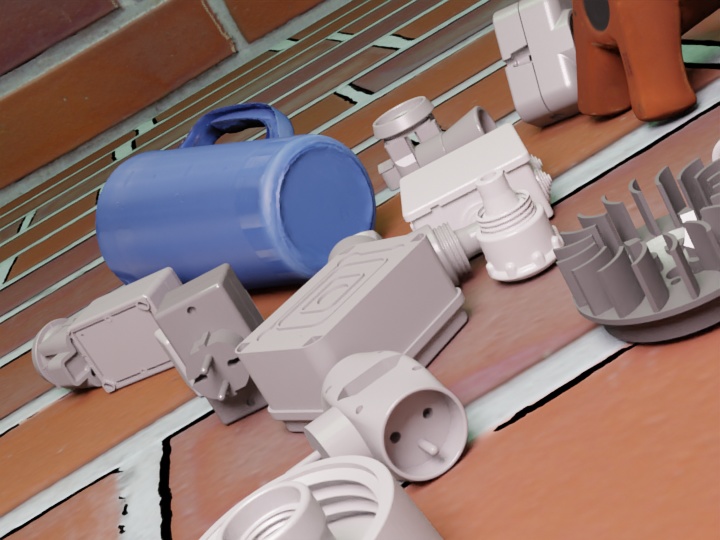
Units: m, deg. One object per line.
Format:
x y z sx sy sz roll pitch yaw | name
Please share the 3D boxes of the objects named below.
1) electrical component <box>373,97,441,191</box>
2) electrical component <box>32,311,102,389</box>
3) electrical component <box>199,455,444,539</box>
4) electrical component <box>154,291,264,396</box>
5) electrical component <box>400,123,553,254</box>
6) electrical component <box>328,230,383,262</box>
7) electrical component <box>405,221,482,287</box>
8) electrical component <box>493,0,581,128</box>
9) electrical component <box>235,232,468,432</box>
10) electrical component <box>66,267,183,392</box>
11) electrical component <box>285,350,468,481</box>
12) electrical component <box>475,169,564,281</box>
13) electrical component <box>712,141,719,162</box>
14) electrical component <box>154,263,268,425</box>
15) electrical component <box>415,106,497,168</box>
0.047 -0.113 0.932 0.078 0.057 0.058 -27 18 9 | electrical component
-0.232 0.066 0.884 0.057 0.058 0.078 -11 25 39 | electrical component
-0.022 0.116 0.407 0.108 0.060 0.108 -27 18 9 | electrical component
-0.106 0.045 0.758 0.066 0.047 0.077 -35 18 -14 | electrical component
0.077 -0.049 0.721 0.100 0.048 0.099 -27 18 10 | electrical component
0.000 0.000 0.718 0.043 0.043 0.081 -28 17 6 | electrical component
0.051 -0.009 0.664 0.062 0.043 0.043 -28 18 4 | electrical component
0.151 -0.169 0.851 0.059 0.095 0.054 -19 -12 31 | electrical component
-0.002 0.035 0.601 0.078 0.057 0.113 -9 27 48 | electrical component
-0.176 0.047 0.839 0.096 0.061 0.061 -22 19 23 | electrical component
0.000 0.077 0.505 0.079 0.043 0.077 -34 18 -15 | electrical component
0.087 -0.028 0.624 0.048 0.062 0.048 -24 21 10 | electrical component
0.226 -0.060 0.507 0.095 0.053 0.059 -8 28 50 | electrical component
-0.082 0.052 0.640 0.047 0.083 0.075 -27 18 11 | electrical component
0.078 -0.099 0.872 0.065 0.044 0.044 -27 17 26 | electrical component
